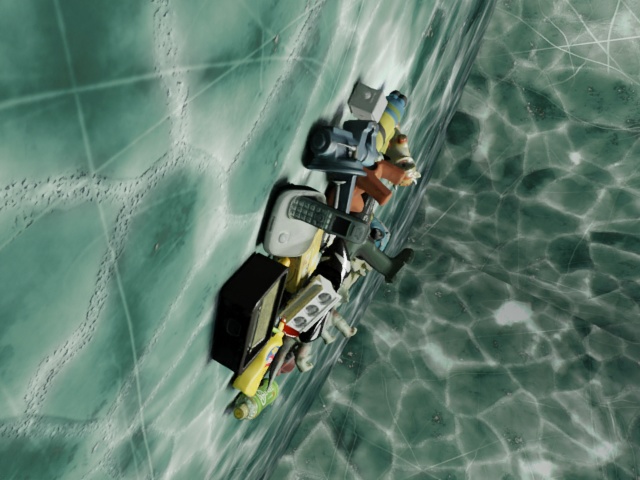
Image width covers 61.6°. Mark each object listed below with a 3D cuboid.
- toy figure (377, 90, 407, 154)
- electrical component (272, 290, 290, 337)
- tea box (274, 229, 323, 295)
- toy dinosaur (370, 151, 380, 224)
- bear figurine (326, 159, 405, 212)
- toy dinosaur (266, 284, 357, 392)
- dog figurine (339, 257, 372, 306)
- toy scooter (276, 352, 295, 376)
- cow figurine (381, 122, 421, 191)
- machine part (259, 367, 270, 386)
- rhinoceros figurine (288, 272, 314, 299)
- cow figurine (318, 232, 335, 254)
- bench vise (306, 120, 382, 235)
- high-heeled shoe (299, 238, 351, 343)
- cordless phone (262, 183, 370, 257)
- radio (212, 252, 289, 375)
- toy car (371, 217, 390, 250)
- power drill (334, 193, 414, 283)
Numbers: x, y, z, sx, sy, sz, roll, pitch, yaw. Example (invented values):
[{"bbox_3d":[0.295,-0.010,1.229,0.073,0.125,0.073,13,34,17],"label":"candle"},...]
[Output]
[{"bbox_3d":[0.148,-0.291,1.313,0.180,0.082,0.089,-55,153,-14],"label":"toy figure"},{"bbox_3d":[-0.112,0.170,1.253,0.075,0.048,0.119,-51,163,-42],"label":"electrical component"},{"bbox_3d":[-0.050,0.029,1.176,0.098,0.068,0.169,-53,163,-40],"label":"tea box"},{"bbox_3d":[0.099,-0.055,1.518,0.198,0.105,0.470,-47,158,-53],"label":"toy dinosaur"},{"bbox_3d":[0.093,-0.110,1.273,0.120,0.132,0.195,-53,176,-39],"label":"bear figurine"},{"bbox_3d":[-0.036,0.240,1.524,0.405,0.192,0.131,-31,-177,-42],"label":"toy dinosaur"},{"bbox_3d":[0.075,0.135,1.863,0.190,0.121,0.172,-54,169,25],"label":"dog figurine"},{"bbox_3d":[-0.092,0.340,1.612,0.183,0.075,0.135,-64,170,20],"label":"toy scooter"},{"bbox_3d":[0.198,-0.216,1.395,0.195,0.085,0.127,-104,175,-50],"label":"cow figurine"},{"bbox_3d":[-0.144,0.349,1.505,0.139,0.039,0.084,-53,169,-45],"label":"machine part"},{"bbox_3d":[-0.016,0.115,1.401,0.190,0.112,0.073,-25,112,-50],"label":"rhinoceros figurine"},{"bbox_3d":[-0.001,-0.003,1.306,0.098,0.068,0.167,-60,167,-18],"label":"cow figurine"},{"bbox_3d":[0.049,-0.130,1.098,0.223,0.129,0.240,-3,101,-67],"label":"bench vise"},{"bbox_3d":[0.001,0.120,1.260,0.145,0.086,0.248,-40,144,-55],"label":"high-heeled shoe"},{"bbox_3d":[-0.006,-0.016,1.004,0.089,0.184,0.146,-50,161,-61],"label":"cordless phone"},{"bbox_3d":[-0.138,0.149,1.047,0.131,0.073,0.229,-49,160,-48],"label":"radio"},{"bbox_3d":[0.161,-0.019,1.680,0.103,0.162,0.109,2,139,-40],"label":"toy car"},{"bbox_3d":[0.140,0.008,1.385,0.232,0.207,0.086,-55,-160,18],"label":"power drill"}]
